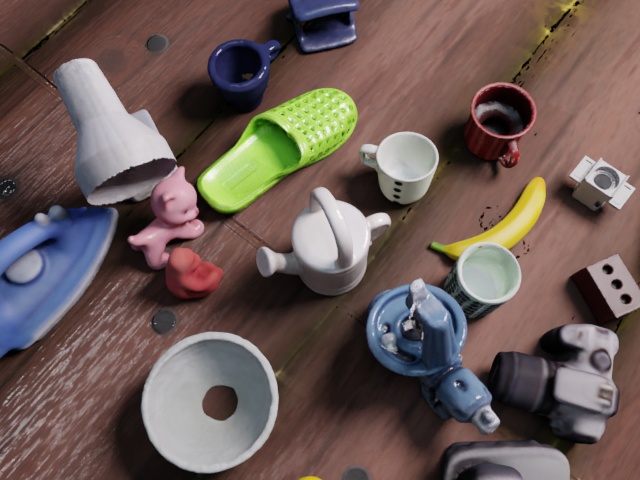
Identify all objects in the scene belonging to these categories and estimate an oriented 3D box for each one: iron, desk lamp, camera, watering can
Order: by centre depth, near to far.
[{"bbox_3d":[0.289,0.167,0.713,0.136,0.101,0.143,14,71,6],"label":"camera"},{"bbox_3d":[0.008,0.005,0.727,0.173,0.194,0.100,-43,75,-13],"label":"watering can"},{"bbox_3d":[-0.384,0.029,0.755,0.118,0.141,0.258,36,75,13],"label":"iron"},{"bbox_3d":[-0.272,-0.128,0.770,0.118,0.213,0.203,-28,72,-8],"label":"desk lamp"}]

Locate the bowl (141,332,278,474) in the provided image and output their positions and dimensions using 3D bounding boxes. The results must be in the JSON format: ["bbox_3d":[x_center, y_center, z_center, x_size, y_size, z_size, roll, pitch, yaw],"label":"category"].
[{"bbox_3d":[-0.132,0.204,0.723,0.167,0.075,0.167,0,70,1],"label":"bowl"}]

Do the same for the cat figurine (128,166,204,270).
[{"bbox_3d":[-0.212,-0.033,0.786,0.067,0.118,0.128,39,76,14],"label":"cat figurine"}]

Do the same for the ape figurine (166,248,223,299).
[{"bbox_3d":[-0.178,0.039,0.773,0.076,0.092,0.077,-32,73,-9],"label":"ape figurine"}]

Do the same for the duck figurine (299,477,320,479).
[{"bbox_3d":[-0.009,0.333,0.668,0.077,0.086,0.104,-10,70,-2],"label":"duck figurine"}]

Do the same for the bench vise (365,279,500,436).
[{"bbox_3d":[0.145,0.121,0.669,0.207,0.220,0.121,35,75,13],"label":"bench vise"}]

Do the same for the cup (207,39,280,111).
[{"bbox_3d":[-0.107,-0.249,0.872,0.118,0.095,0.091,-37,74,-11],"label":"cup"}]

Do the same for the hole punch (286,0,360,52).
[{"bbox_3d":[0.002,-0.371,0.915,0.108,0.091,0.101,-14,71,-4],"label":"hole punch"}]

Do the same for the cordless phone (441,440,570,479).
[{"bbox_3d":[0.215,0.269,0.634,0.147,0.185,0.094,-6,70,-1],"label":"cordless phone"}]
